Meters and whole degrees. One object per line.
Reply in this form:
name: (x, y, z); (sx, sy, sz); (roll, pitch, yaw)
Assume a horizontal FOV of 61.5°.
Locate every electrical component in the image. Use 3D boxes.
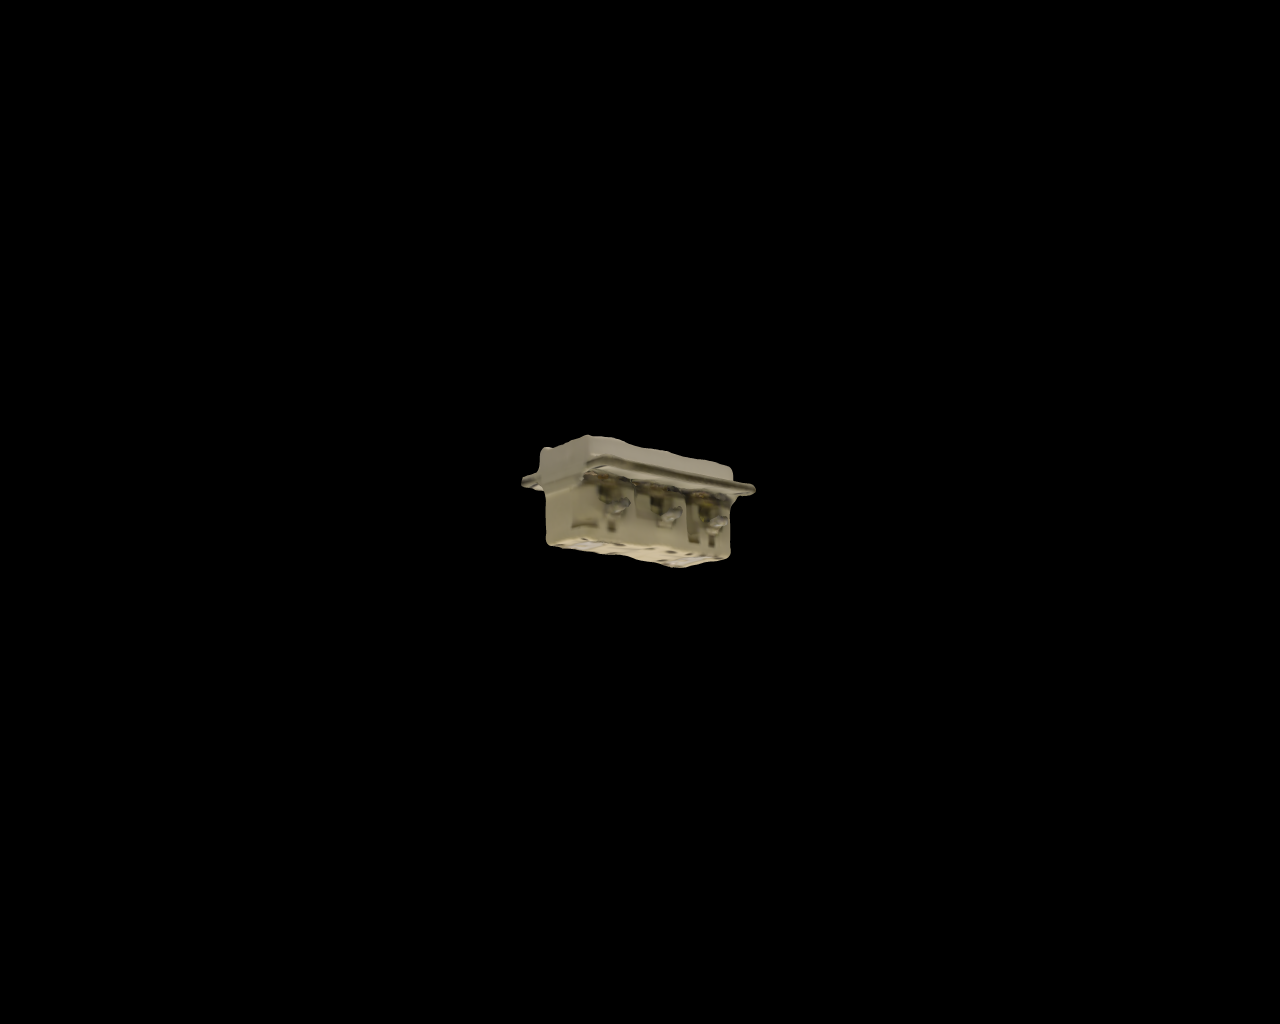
electrical component: (0.001, -0.003, 0.650); (0.121, 0.063, 0.078); (11, -16, -42)
